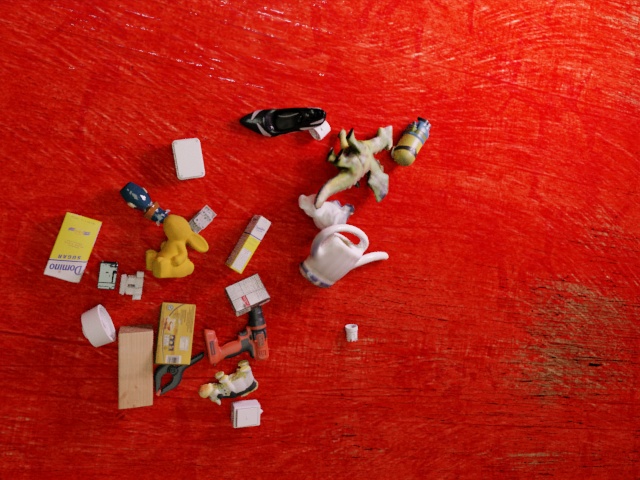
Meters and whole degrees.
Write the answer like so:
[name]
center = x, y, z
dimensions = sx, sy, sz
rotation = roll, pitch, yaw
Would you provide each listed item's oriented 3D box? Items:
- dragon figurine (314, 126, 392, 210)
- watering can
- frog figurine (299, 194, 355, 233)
[dragon figurine]
center = 0.133, -0.212, 1.621
dimensions = 0.240, 0.417, 0.121
rotation = 34, -25, -24
[watering can]
center = 0.072, 0.064, 1.616
dimensions = 0.344, 0.223, 0.106
rotation = 30, 19, -49
[frog figurine]
center = 0.005, -0.080, 1.587
dimensions = 0.159, 0.120, 0.140
rotation = 1, 31, -38
